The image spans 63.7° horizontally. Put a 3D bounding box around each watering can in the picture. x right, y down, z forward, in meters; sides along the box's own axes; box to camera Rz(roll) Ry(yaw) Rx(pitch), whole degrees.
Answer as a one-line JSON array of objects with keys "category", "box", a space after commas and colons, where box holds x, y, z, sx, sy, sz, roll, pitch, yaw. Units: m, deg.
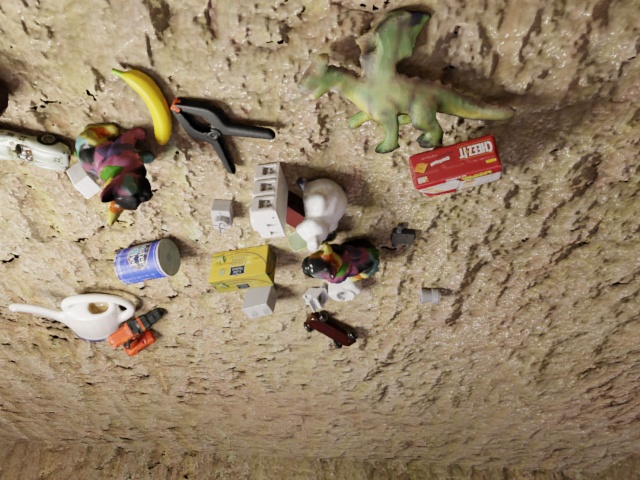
[{"category": "watering can", "box": [-0.753, 0.236, 1.611, 0.348, 0.106, 0.219, -2, 142, -10]}]

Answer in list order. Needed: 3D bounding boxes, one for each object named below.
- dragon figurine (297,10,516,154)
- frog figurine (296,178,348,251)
[{"category": "dragon figurine", "box": [0.163, -0.297, 0.946, 0.410, 0.125, 0.237, -10, 132, 0]}, {"category": "frog figurine", "box": [0.004, -0.060, 1.184, 0.122, 0.163, 0.134, -7, 140, 8]}]
